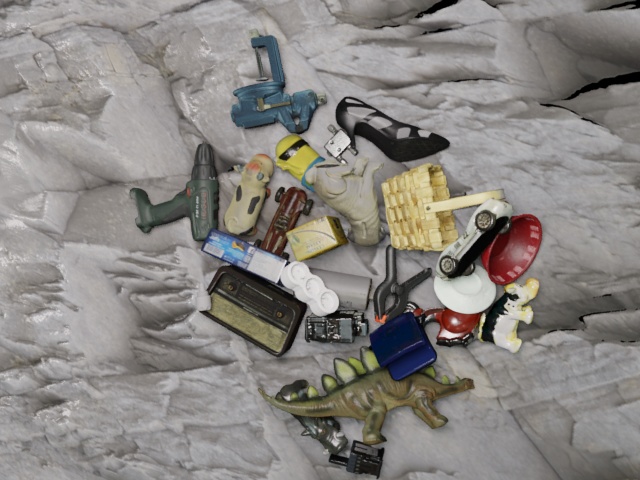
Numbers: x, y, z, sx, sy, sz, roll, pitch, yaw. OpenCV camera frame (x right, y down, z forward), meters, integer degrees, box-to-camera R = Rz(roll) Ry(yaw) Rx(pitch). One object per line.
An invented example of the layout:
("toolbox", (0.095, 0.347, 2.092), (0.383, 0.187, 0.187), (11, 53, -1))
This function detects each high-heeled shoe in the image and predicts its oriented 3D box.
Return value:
("high-heeled shoe", (0.159, -0.257, 1.199), (0.249, 0.086, 0.145), (1, 61, -7))

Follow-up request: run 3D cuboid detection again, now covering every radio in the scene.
("radio", (-0.152, 0.157, 1.245), (0.230, 0.073, 0.131), (28, 96, 9))

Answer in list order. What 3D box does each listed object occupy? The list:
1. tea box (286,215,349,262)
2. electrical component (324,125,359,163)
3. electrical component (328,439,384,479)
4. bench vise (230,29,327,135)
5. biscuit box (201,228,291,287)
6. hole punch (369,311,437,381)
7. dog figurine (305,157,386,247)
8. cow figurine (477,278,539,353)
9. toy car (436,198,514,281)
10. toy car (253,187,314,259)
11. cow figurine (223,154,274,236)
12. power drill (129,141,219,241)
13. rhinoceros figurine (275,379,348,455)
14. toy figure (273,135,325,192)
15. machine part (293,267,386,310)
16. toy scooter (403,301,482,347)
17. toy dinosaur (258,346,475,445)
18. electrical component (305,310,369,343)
("tea box", (-0.002, -0.004, 1.167), (0.098, 0.169, 0.068), (-23, 86, 12))
("electrical component", (0.041, -0.217, 1.229), (0.063, 0.021, 0.094), (-43, 85, 9))
("electrical component", (0.083, 0.488, 1.212), (0.119, 0.075, 0.047), (13, 95, 12))
("bench vise", (-0.102, -0.352, 1.202), (0.224, 0.129, 0.240), (-9, 98, 13))
("biscuit box", (-0.164, 0.039, 1.205), (0.203, 0.062, 0.059), (22, 83, 16))
("hole punch", (0.162, 0.208, 1.097), (0.142, 0.092, 0.116), (-33, 49, 10))
("dog figurine", (0.054, -0.068, 1.126), (0.172, 0.121, 0.190), (-4, 107, -8))
("cow figurine", (0.404, 0.151, 1.152), (0.098, 0.068, 0.167), (20, 94, 15))
("toy car", (0.300, 0.004, 1.052), (0.201, 0.073, 0.056), (-57, 47, 29))
("toy car", (-0.090, -0.028, 1.243), (0.089, 0.053, 0.202), (27, 95, 6))
("cow figurine", (-0.162, -0.103, 1.215), (0.086, 0.127, 0.194), (24, 98, 6))
("power drill", (-0.338, -0.105, 1.278), (0.207, 0.086, 0.231), (-9, 92, 3))
("rhinoceros figurine", (-0.015, 0.396, 1.208), (0.190, 0.112, 0.073), (42, 96, 15))
("toy figure", (-0.023, -0.164, 1.214), (0.180, 0.082, 0.089), (34, 85, 13))
("machine part", (0.029, 0.109, 1.210), (0.243, 0.079, 0.079), (10, 93, 9))
("toy scooter", (0.255, 0.196, 1.156), (0.184, 0.075, 0.135), (-5, 57, 15))
("toy dinosaur", (0.110, 0.334, 1.155), (0.472, 0.105, 0.198), (-9, 64, -11))
("electrical component", (0.040, 0.191, 1.192), (0.134, 0.115, 0.058), (-1, 93, 12))
